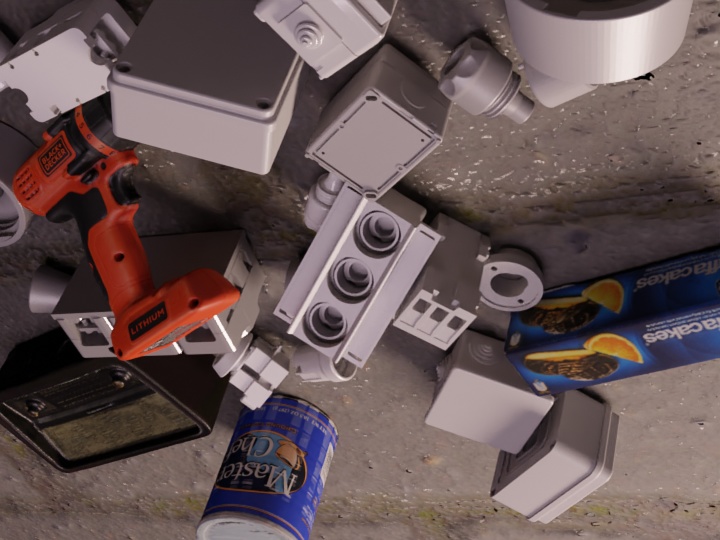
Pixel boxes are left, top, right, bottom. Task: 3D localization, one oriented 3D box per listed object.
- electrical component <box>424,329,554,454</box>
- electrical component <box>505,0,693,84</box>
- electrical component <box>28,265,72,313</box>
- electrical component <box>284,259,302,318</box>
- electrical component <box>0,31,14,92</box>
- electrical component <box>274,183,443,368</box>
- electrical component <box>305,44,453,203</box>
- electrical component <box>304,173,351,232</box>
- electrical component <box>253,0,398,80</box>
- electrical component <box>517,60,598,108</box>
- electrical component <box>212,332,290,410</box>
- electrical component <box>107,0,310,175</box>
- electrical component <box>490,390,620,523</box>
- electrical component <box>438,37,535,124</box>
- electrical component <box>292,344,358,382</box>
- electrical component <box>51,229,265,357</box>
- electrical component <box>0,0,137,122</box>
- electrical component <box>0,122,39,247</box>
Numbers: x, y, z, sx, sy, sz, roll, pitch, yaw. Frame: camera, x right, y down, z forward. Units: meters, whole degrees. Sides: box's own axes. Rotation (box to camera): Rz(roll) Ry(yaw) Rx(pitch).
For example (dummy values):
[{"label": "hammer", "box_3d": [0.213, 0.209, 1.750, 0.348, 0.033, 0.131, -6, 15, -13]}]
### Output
[{"label": "electrical component", "box_3d": [0.112, 0.104, 0.923, 0.100, 0.048, 0.099, 19, 138, -2]}, {"label": "electrical component", "box_3d": [0.134, -0.151, 0.608, 0.108, 0.108, 0.060, 4, 142, 15]}, {"label": "electrical component", "box_3d": [-0.259, 0.023, 0.968, 0.065, 0.044, 0.044, 11, 138, 1]}, {"label": "electrical component", "box_3d": [-0.031, 0.019, 0.878, 0.047, 0.055, 0.055, 0, 135, 13]}, {"label": "electrical component", "box_3d": [-0.277, -0.162, 0.779, 0.040, 0.040, 0.078, -17, 127, 32]}, {"label": "electrical component", "box_3d": [0.000, 0.000, 0.801, 0.079, 0.063, 0.121, 32, 111, 4]}, {"label": "electrical component", "box_3d": [0.010, -0.098, 0.735, 0.062, 0.061, 0.096, 34, 136, -17]}, {"label": "electrical component", "box_3d": [-0.021, -0.056, 0.810, 0.035, 0.035, 0.061, 17, 136, 0]}, {"label": "electrical component", "box_3d": [-0.015, -0.166, 0.645, 0.061, 0.096, 0.062, -27, 122, 38]}, {"label": "electrical component", "box_3d": [0.139, -0.131, 0.672, 0.078, 0.040, 0.040, -21, 126, 35]}, {"label": "electrical component", "box_3d": [-0.099, 0.086, 0.972, 0.055, 0.048, 0.066, 37, 101, -11]}, {"label": "electrical component", "box_3d": [-0.095, -0.128, 0.704, 0.109, 0.108, 0.056, 15, 141, 3]}, {"label": "electrical component", "box_3d": [0.171, 0.163, 0.945, 0.057, 0.078, 0.113, 29, 137, -8]}, {"label": "electrical component", "box_3d": [0.085, -0.119, 0.701, 0.062, 0.043, 0.043, 32, 136, -17]}, {"label": "electrical component", "box_3d": [-0.032, 0.081, 0.955, 0.046, 0.040, 0.040, -12, 130, 37]}, {"label": "electrical component", "box_3d": [-0.165, 0.023, 0.900, 0.150, 0.089, 0.061, -3, 134, 22]}, {"label": "electrical component", "box_3d": [-0.200, -0.151, 0.753, 0.089, 0.055, 0.050, -16, 127, 33]}, {"label": "electrical component", "box_3d": [-0.312, -0.066, 0.877, 0.108, 0.060, 0.108, 9, 137, 9]}]
